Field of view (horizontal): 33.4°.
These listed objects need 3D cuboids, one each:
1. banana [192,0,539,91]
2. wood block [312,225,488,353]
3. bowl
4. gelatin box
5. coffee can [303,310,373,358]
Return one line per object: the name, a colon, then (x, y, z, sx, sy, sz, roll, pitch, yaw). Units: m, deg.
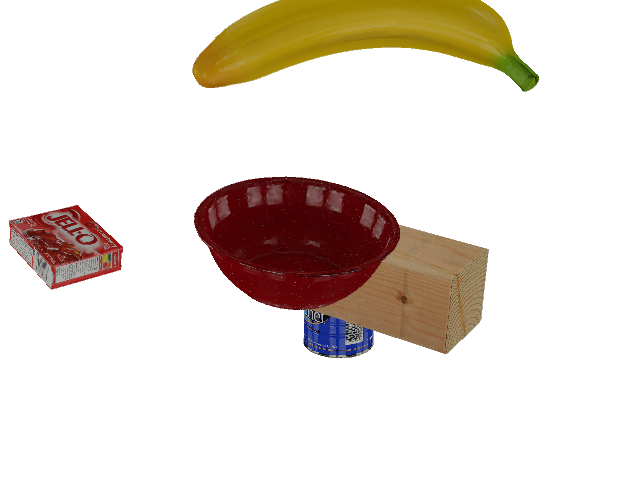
banana: (0.025, -0.118, 0.609, 0.197, 0.069, 0.037, -2, -41, -8)
wood block: (0.064, 0.037, 1.144, 0.206, 0.091, 0.090, 17, 29, 28)
bowl: (-0.020, 0.008, 0.845, 0.162, 0.055, 0.162, 4, 28, -2)
gelatin box: (-0.239, 0.004, 0.998, 0.073, 0.030, 0.089, -16, 40, -37)
coffee can: (0.026, 0.081, 1.512, 0.103, 0.140, 0.103, 0, 21, 0)
